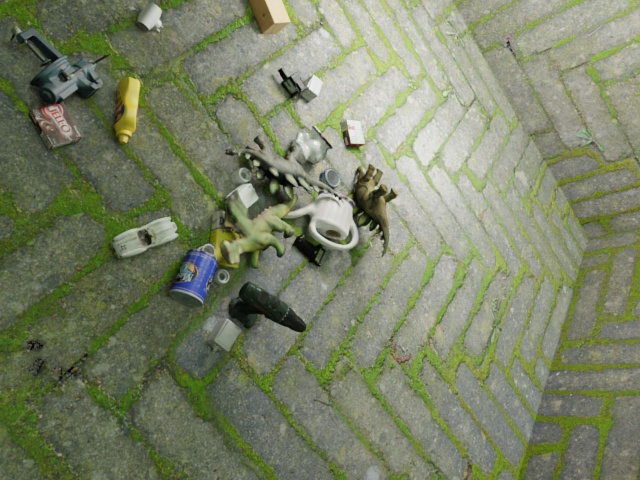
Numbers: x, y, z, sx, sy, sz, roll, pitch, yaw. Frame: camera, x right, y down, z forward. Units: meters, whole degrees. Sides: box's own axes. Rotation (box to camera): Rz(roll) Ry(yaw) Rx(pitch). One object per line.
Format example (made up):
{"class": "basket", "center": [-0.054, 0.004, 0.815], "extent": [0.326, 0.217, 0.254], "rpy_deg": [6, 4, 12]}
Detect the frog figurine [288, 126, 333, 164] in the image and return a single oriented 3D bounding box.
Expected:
{"class": "frog figurine", "center": [-0.050, -0.345, 1.969], "extent": [0.160, 0.124, 0.135], "rpy_deg": [-40, 117, -4]}

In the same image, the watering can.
{"class": "watering can", "center": [0.006, -0.097, 1.919], "extent": [0.345, 0.102, 0.229], "rpy_deg": [27, 57, -19]}

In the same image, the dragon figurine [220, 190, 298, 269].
{"class": "dragon figurine", "center": [-0.208, -0.067, 1.675], "extent": [0.239, 0.121, 0.420], "rpy_deg": [48, 44, -32]}
